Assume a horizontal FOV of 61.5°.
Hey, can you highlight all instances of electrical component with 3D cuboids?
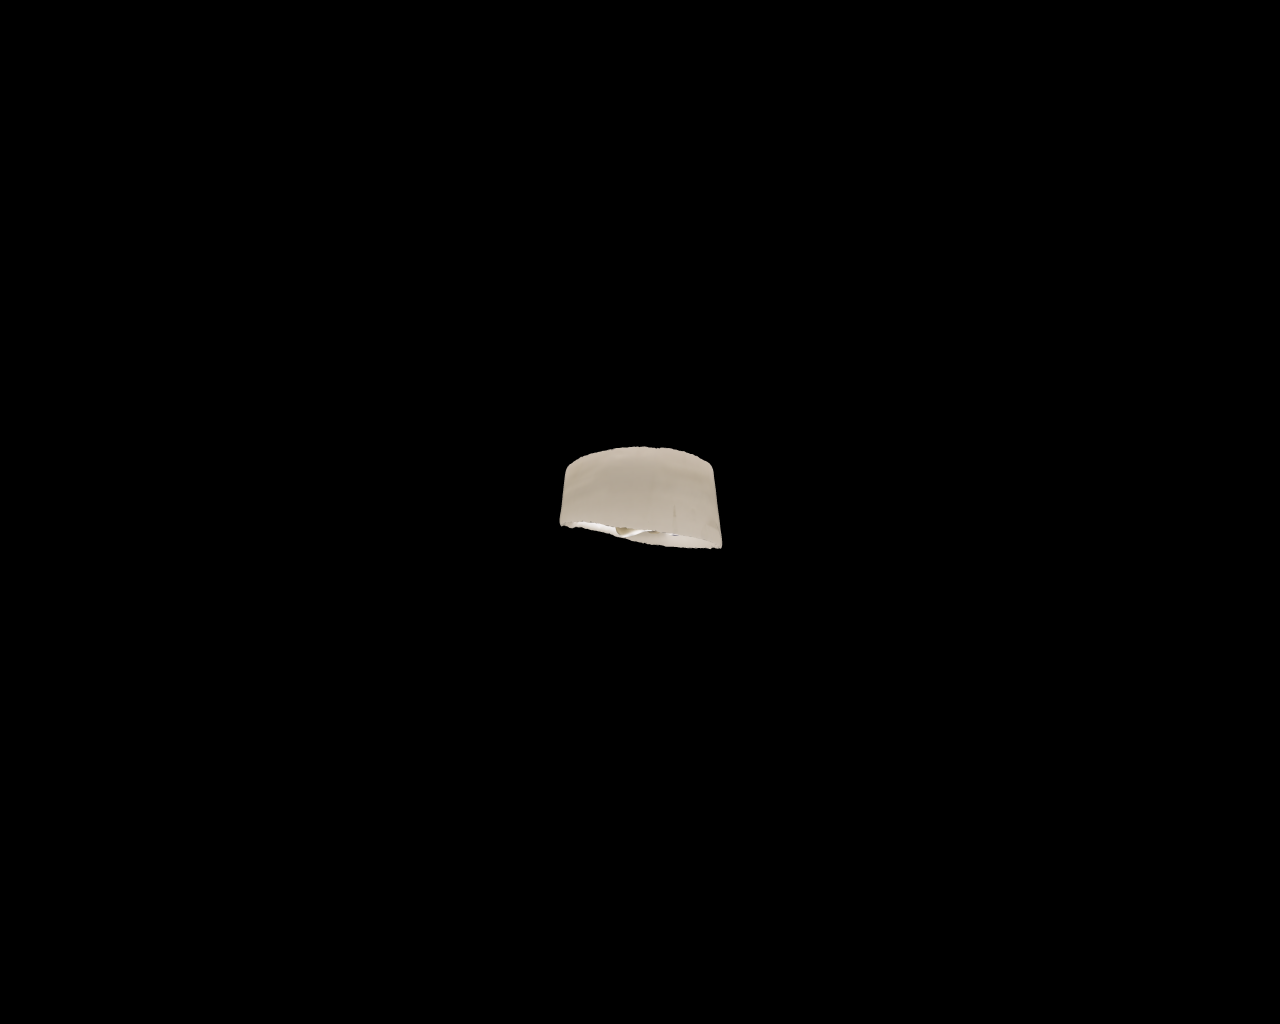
[{"bbox_3d":[0.001,-0.003,0.650,0.099,0.064,0.099,0,-16,0],"label":"electrical component"}]
